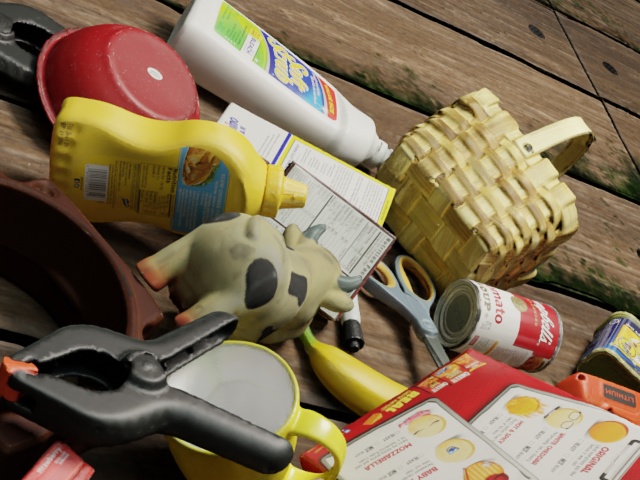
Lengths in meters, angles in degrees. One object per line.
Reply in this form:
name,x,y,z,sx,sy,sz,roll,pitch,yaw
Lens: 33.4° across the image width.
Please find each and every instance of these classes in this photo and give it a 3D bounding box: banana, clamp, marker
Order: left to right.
clamp,-0.276,-0.162,0.882,0.209,0.036,0.164,20,42,-32
clamp,-0.096,0.090,0.606,0.171,0.039,0.120,-2,38,-38
marker,0.024,0.051,0.938,0.020,0.020,0.121,22,38,-24
banana,0.068,0.130,0.872,0.197,0.037,0.069,29,37,-16

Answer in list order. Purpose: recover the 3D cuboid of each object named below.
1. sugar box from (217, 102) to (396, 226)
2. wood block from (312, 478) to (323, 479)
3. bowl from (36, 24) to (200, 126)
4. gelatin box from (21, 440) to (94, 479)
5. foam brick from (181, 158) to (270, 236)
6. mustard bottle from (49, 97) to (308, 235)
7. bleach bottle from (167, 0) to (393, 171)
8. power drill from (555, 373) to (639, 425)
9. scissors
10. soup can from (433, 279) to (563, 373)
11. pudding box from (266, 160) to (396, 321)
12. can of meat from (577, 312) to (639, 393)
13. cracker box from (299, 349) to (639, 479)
sugar box,-0.024,-0.051,0.970,0.176,0.048,0.093,26,35,-1
wood block,-0.073,0.212,0.597,0.205,0.090,0.091,-4,53,-46
bowl,-0.156,-0.126,0.905,0.161,0.055,0.162,30,43,-33
gelatin box,-0.167,0.157,0.571,0.030,0.089,0.073,40,34,-1
foam brick,-0.086,-0.039,0.885,0.053,0.078,0.051,33,33,-13
mustard bottle,-0.105,-0.048,0.809,0.191,0.096,0.058,9,37,-5
bleach bottle,-0.034,-0.151,1.078,0.250,0.068,0.102,32,35,-16
power drill,0.259,0.212,0.943,0.184,0.057,0.187,23,40,-29
scissors,0.075,0.069,0.945,0.096,0.016,0.202,21,29,-16
soup can,0.165,0.080,0.995,0.102,0.069,0.068,18,40,-27
pudding box,-0.006,0.001,0.902,0.113,0.090,0.039,38,-6,-5
can of meat,0.317,0.135,1.086,0.102,0.058,0.083,43,36,7
cracker box,0.114,0.166,0.697,0.164,0.072,0.214,-28,27,-26
